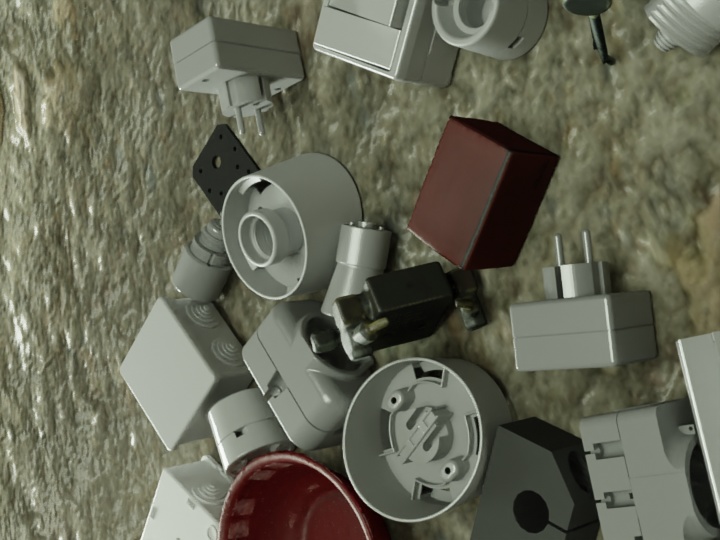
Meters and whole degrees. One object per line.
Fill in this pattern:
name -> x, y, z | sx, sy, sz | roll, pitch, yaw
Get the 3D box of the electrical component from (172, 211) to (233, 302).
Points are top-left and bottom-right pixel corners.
electrical component -> -0.117, -0.011, 0.835 | 0.040, 0.040, 0.078 | 45, 120, 32

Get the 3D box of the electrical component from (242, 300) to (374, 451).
electrical component -> -0.032, 0.069, 0.751 | 0.059, 0.054, 0.095 | -51, 59, 32

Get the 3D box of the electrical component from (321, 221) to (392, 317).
electrical component -> 0.000, 0.000, 0.728 | 0.044, 0.044, 0.065 | 13, 96, 42

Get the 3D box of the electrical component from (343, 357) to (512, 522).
electrical component -> 0.044, 0.103, 0.674 | 0.099, 0.064, 0.099 | 2, 93, 44

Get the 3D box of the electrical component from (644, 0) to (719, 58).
electrical component -> 0.182, -0.143, 0.549 | 0.081, 0.043, 0.043 | -47, 62, 34

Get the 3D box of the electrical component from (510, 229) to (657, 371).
electrical component -> 0.124, 0.016, 0.608 | 0.066, 0.047, 0.076 | -8, 86, 43

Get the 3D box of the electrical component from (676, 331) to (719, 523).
electrical component -> 0.201, 0.087, 0.524 | 0.063, 0.079, 0.121 | -13, 82, 13

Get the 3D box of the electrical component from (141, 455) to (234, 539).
electrical component -> -0.125, 0.208, 0.847 | 0.100, 0.048, 0.099 | 35, 115, 36

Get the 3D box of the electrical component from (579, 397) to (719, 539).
electrical component -> 0.162, 0.117, 0.574 | 0.056, 0.050, 0.089 | -18, 79, 42

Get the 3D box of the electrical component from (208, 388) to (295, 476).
electrical component -> -0.082, 0.120, 0.801 | 0.055, 0.055, 0.047 | -44, 59, 35

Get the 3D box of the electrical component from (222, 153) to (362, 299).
electrical component -> -0.050, -0.030, 0.768 | 0.099, 0.064, 0.099 | 17, 115, 40

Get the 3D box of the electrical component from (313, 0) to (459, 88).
electrical component -> 0.013, -0.161, 0.694 | 0.096, 0.061, 0.061 | 29, 111, 39

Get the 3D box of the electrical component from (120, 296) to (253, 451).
electrical component -> -0.135, 0.079, 0.849 | 0.099, 0.048, 0.099 | 51, 125, 27

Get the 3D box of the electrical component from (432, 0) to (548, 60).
electrical component -> 0.076, -0.156, 0.644 | 0.055, 0.047, 0.055 | 2, 93, 43

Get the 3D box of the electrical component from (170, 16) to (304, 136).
electrical component -> -0.084, -0.133, 0.770 | 0.047, 0.083, 0.075 | -18, 79, 42
